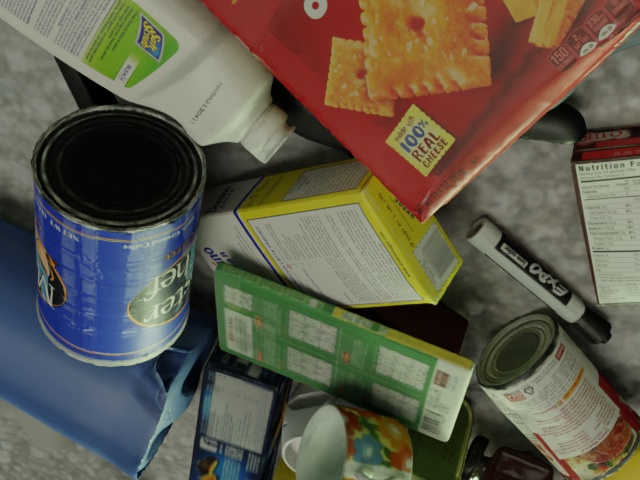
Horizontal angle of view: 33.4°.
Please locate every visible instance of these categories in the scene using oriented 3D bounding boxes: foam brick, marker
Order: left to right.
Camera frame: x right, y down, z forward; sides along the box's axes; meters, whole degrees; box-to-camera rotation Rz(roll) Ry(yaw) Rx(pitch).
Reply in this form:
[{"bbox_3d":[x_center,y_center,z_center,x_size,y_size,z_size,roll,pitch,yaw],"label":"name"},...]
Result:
[{"bbox_3d":[0.054,0.063,0.742,0.078,0.051,0.053,36,131,-10],"label":"foam brick"},{"bbox_3d":[0.146,0.029,0.701,0.121,0.020,0.020,39,130,-12],"label":"marker"}]

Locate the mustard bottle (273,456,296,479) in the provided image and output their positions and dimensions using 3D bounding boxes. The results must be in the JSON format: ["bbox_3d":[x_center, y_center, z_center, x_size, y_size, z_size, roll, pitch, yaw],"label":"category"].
[{"bbox_3d":[0.032,0.240,0.862,0.058,0.096,0.191,-14,121,28],"label":"mustard bottle"}]

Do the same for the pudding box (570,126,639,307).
[{"bbox_3d":[0.202,-0.014,0.633,0.090,0.039,0.113,-3,124,23],"label":"pudding box"}]

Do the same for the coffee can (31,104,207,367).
[{"bbox_3d":[-0.129,0.000,0.676,0.103,0.102,0.140,20,139,4],"label":"coffee can"}]

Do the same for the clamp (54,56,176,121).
[{"bbox_3d":[-0.133,-0.064,0.717,0.120,0.039,0.172,29,132,-2],"label":"clamp"}]

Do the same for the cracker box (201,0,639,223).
[{"bbox_3d":[0.038,-0.140,0.535,0.213,0.072,0.164,45,124,-1],"label":"cracker box"}]

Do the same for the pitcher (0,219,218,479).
[{"bbox_3d":[-0.206,0.070,0.804,0.243,0.145,0.149,28,113,2],"label":"pitcher"}]

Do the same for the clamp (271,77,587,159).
[{"bbox_3d":[0.031,-0.071,0.652,0.210,0.036,0.165,31,133,-5],"label":"clamp"}]

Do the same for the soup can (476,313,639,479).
[{"bbox_3d":[0.162,0.108,0.726,0.069,0.068,0.102,-30,112,36],"label":"soup can"}]

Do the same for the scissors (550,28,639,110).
[{"bbox_3d":[0.168,-0.097,0.574,0.202,0.016,0.096,16,104,7],"label":"scissors"}]

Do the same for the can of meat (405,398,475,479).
[{"bbox_3d":[0.067,0.165,0.787,0.057,0.102,0.084,28,129,-3],"label":"can of meat"}]

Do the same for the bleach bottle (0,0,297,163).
[{"bbox_3d":[-0.122,-0.131,0.619,0.251,0.068,0.103,40,134,-4],"label":"bleach bottle"}]

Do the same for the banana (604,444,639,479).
[{"bbox_3d":[0.241,0.166,0.752,0.070,0.037,0.198,53,125,21],"label":"banana"}]

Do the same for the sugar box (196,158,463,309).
[{"bbox_3d":[-0.004,0.001,0.689,0.177,0.048,0.093,-4,128,47],"label":"sugar box"}]
